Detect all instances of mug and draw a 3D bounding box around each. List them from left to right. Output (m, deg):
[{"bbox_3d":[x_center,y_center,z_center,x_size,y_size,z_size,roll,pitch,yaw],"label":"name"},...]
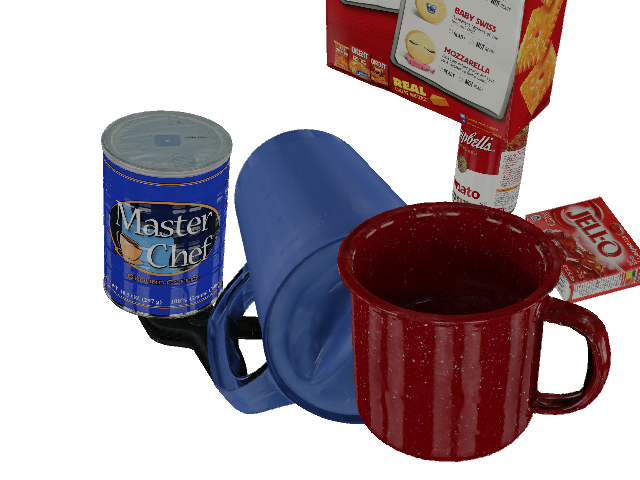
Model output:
[{"bbox_3d":[0.066,0.043,0.461,0.117,0.081,0.093,11,34,21],"label":"mug"}]

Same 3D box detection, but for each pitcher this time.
[{"bbox_3d":[-0.001,0.014,0.737,0.149,0.145,0.243,5,22,-15],"label":"pitcher"}]

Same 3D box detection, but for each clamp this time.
[{"bbox_3d":[-0.140,0.110,1.257,0.210,0.036,0.164,14,24,24],"label":"clamp"}]

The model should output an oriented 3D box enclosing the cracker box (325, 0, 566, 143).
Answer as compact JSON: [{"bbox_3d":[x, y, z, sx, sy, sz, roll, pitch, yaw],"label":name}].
[{"bbox_3d":[0.086,-0.193,0.730,0.164,0.214,0.072,28,51,27],"label":"cracker box"}]

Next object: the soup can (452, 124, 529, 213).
[{"bbox_3d":[0.172,-0.082,1.081,0.068,0.102,0.068,2,31,-2],"label":"soup can"}]

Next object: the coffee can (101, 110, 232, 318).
[{"bbox_3d":[-0.127,-0.022,0.877,0.102,0.140,0.103,5,32,-3],"label":"coffee can"}]

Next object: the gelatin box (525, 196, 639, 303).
[{"bbox_3d":[0.224,0.007,0.906,0.073,0.030,0.089,-13,46,-10],"label":"gelatin box"}]
